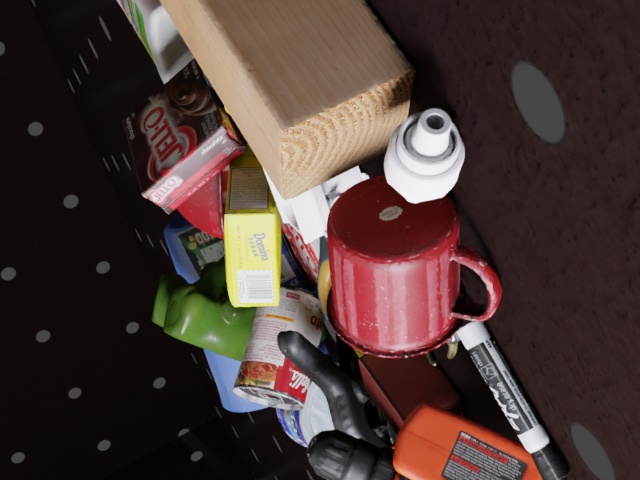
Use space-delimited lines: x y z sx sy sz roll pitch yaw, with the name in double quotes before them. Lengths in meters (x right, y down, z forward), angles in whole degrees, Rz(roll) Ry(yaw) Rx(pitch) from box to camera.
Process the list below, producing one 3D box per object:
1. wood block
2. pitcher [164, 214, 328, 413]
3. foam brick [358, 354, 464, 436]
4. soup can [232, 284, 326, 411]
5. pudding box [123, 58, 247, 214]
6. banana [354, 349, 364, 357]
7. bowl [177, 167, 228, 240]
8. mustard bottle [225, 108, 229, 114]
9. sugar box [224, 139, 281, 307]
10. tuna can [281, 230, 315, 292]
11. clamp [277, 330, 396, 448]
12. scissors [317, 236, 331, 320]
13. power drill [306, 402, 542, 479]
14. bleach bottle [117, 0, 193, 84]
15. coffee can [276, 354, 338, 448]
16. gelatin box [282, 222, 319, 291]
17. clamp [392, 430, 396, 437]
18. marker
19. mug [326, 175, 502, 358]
"wood block" -0.035 -0.141 0.674 0.206 0.090 0.090 58 167 21
"pitcher" -0.089 0.075 1.286 0.145 0.149 0.243 -106 -4 -74
"foam brick" 0.075 0.125 0.872 0.078 0.051 0.053 53 165 38
"soup can" -0.036 0.100 0.990 0.068 0.068 0.102 100 -176 -70
"pudding box" -0.116 -0.089 0.900 0.039 0.090 0.113 41 -163 -39
"banana" 0.043 0.056 0.901 0.070 0.037 0.198 30 152 32
"bowl" -0.106 -0.075 0.999 0.162 0.055 0.162 4 -91 -87
"mustard bottle" -0.076 -0.160 0.869 0.192 0.058 0.096 60 169 16
"sugar box" -0.055 -0.031 0.908 0.176 0.048 0.093 -89 -1 -55
"tuna can" -0.034 0.019 1.058 0.086 0.034 0.086 59 -168 -21
"clamp" 0.031 0.125 0.970 0.039 0.120 0.171 -15 111 40
"scissors" 0.000 -0.003 0.872 0.202 0.016 0.096 -134 54 -61
"power drill" 0.080 0.175 0.785 0.184 0.057 0.188 23 159 5
"bleach bottle" -0.169 -0.240 1.070 0.251 0.068 0.102 51 160 49
"coffee can" 0.017 0.167 1.069 0.103 0.102 0.140 63 168 -2
"gelatin box" -0.007 0.001 0.987 0.089 0.030 0.073 62 167 1
"clamp" 0.124 0.232 0.927 0.210 0.036 0.165 61 166 -10
"marker" 0.127 0.107 0.699 0.121 0.020 0.020 60 167 9
"mug" 0.057 0.017 0.667 0.117 0.093 0.081 20 141 25
